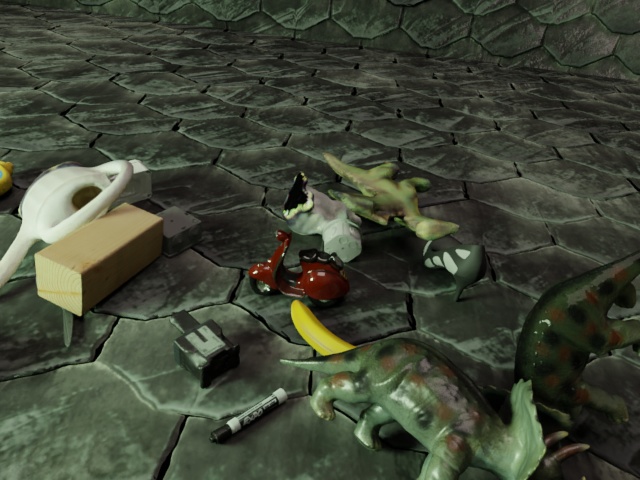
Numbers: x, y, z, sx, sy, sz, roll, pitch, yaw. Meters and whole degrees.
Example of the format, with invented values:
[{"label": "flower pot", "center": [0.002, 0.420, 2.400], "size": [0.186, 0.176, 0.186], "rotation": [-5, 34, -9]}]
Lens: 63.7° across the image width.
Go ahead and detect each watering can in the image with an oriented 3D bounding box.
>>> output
[{"label": "watering can", "center": [-0.503, -0.041, 0.958], "size": [0.226, 0.102, 0.352], "rotation": [19, 57, 46]}]

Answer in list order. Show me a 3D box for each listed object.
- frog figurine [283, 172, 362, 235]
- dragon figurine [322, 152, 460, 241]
[{"label": "frog figurine", "center": [0.003, -0.056, 1.115], "size": [0.158, 0.122, 0.139], "rotation": [29, 9, -35]}, {"label": "dragon figurine", "center": [0.110, -0.101, 1.089], "size": [0.414, 0.121, 0.244], "rotation": [29, 18, 26]}]
